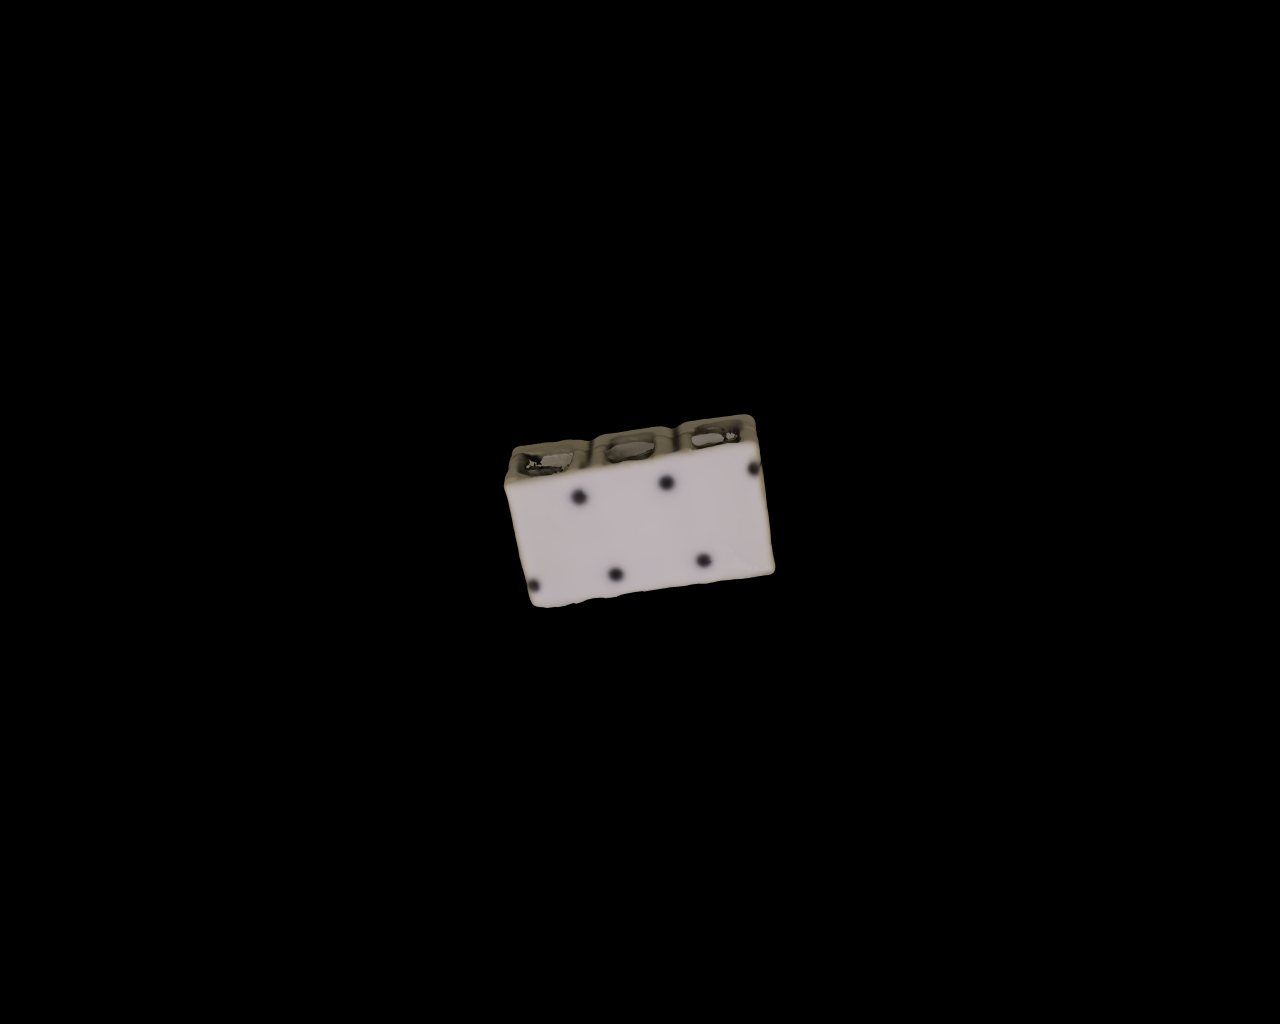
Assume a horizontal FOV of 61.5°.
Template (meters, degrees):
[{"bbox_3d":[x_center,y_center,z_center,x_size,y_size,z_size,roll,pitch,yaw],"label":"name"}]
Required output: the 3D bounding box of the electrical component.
[{"bbox_3d":[0.001,-0.003,0.650,0.150,0.089,0.062,-8,24,3],"label":"electrical component"}]
